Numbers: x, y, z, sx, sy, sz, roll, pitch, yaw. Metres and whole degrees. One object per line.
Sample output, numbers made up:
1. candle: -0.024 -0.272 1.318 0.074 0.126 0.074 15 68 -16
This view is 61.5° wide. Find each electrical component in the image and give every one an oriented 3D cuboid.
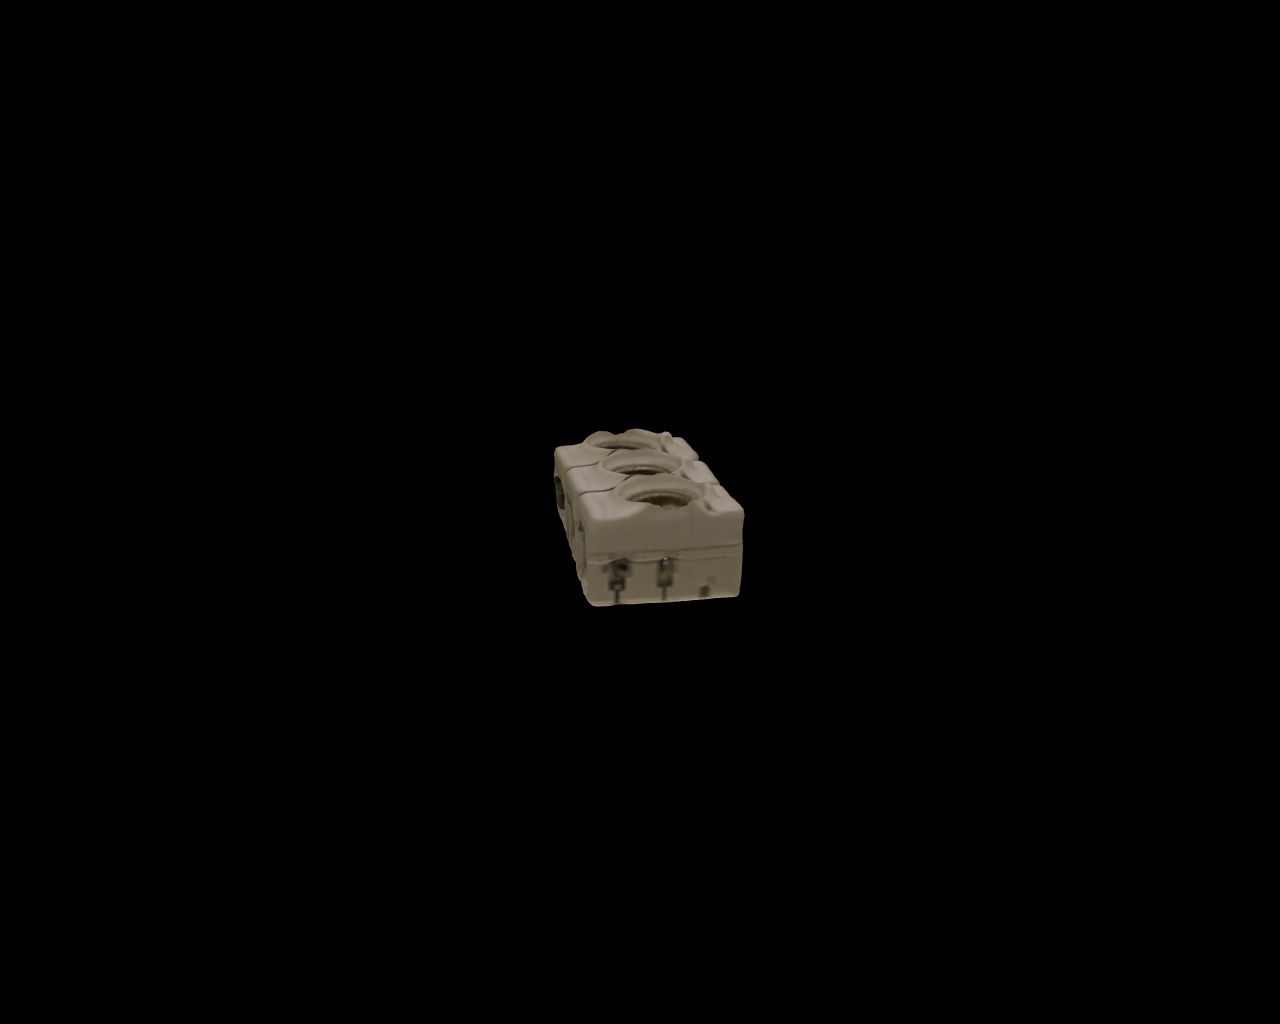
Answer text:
1. electrical component: 0.001 -0.003 0.650 0.089 0.061 0.150 -4 21 -11
